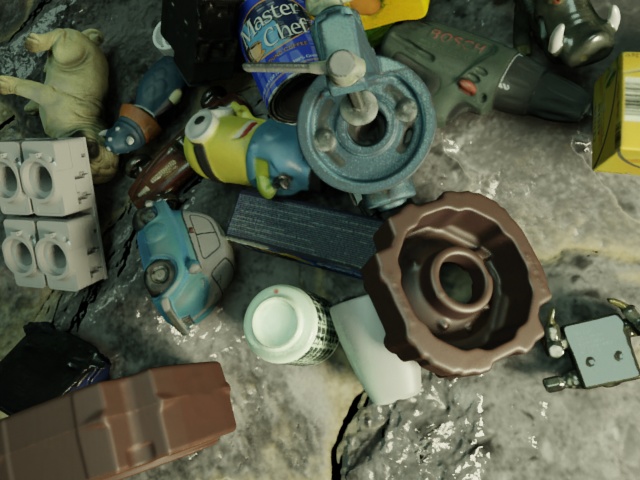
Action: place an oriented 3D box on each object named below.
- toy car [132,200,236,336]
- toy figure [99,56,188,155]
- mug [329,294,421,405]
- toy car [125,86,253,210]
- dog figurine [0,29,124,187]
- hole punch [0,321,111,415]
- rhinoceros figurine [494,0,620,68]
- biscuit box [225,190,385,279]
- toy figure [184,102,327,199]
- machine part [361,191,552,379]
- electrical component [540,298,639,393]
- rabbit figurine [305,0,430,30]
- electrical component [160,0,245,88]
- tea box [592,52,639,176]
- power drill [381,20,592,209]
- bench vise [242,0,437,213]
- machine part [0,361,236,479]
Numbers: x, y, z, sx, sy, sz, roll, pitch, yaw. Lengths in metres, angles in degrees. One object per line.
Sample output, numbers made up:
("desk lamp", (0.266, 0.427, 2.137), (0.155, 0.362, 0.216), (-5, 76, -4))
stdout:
("toy car", (-0.152, 0.023, 0.633), (0.103, 0.109, 0.162), (-17, 59, -9))
("toy figure", (-0.226, -0.172, 0.710), (0.064, 0.057, 0.154), (12, 68, 51))
("mug", (0.074, 0.106, 0.546), (0.110, 0.081, 0.107), (-13, 80, -6))
("toy car", (-0.171, -0.114, 0.691), (0.202, 0.053, 0.089), (-38, 72, 6))
("dog figurine", (-0.316, -0.186, 0.744), (0.191, 0.121, 0.172), (39, 95, 9))
("hole punch", (-0.330, 0.178, 0.666), (0.142, 0.092, 0.116), (16, 53, 24))
("rhinoceros figurine", (0.237, -0.249, 0.547), (0.073, 0.112, 0.190), (-15, 64, 3))
("biscuit box", (-0.001, -0.002, 0.600), (0.203, 0.059, 0.062), (14, 81, 22))
("toy figure", (-0.072, -0.093, 0.599), (0.180, 0.082, 0.089), (19, 116, 16))
("machine part", (0.127, 0.041, 0.508), (0.179, 0.056, 0.179), (5, 70, -14))
("electrical component", (0.254, 0.097, 0.497), (0.102, 0.045, 0.078), (-11, 72, 16))
("rabbit figurine", (0.045, -0.323, 0.601), (0.162, 0.121, 0.173), (-11, 67, 40))
("electrical component", (-0.146, -0.257, 0.651), (0.058, 0.134, 0.115), (-12, 53, -30))
("tea box", (0.346, -0.109, 0.486), (0.170, 0.068, 0.098), (7, 80, 7))
("power drill", (0.133, -0.127, 0.576), (0.232, 0.086, 0.207), (40, 96, 22))
("bench vise", (0.030, -0.135, 0.457), (0.129, 0.240, 0.223), (-6, 90, 11))
("machine part", (-0.203, 0.195, 0.545), (0.201, 0.201, 0.087), (-22, 73, 12))
